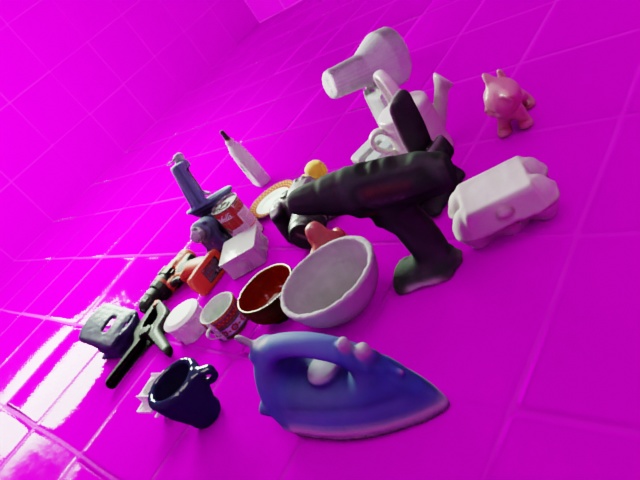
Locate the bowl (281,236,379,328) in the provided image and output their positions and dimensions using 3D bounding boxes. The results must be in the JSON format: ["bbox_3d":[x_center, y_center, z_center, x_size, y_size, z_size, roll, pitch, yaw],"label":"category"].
[{"bbox_3d":[0.027,0.076,0.867,0.167,0.075,0.167,-28,29,18],"label":"bowl"}]

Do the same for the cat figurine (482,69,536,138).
[{"bbox_3d":[0.310,-0.242,0.963,0.067,0.118,0.128,-19,34,32],"label":"cat figurine"}]

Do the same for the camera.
[{"bbox_3d":[-0.037,-0.048,1.098,0.143,0.101,0.137,-23,32,27],"label":"camera"}]

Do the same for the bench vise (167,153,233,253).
[{"bbox_3d":[-0.259,-0.088,1.291,0.121,0.220,0.207,-35,28,7],"label":"bench vise"}]

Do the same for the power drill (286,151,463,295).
[{"bbox_3d":[0.095,-0.024,0.792,0.229,0.209,0.075,-23,32,27],"label":"power drill"}]

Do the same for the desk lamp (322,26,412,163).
[{"bbox_3d":[0.111,-0.294,1.171,0.203,0.214,0.117,-45,29,-13],"label":"desk lamp"}]

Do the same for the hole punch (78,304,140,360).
[{"bbox_3d":[-0.439,0.191,1.223,0.100,0.091,0.109,-13,37,39],"label":"hole punch"}]

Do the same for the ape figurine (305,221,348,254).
[{"bbox_3d":[0.009,0.003,0.977,0.078,0.092,0.076,-38,28,0],"label":"ape figurine"}]

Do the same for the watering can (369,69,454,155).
[{"bbox_3d":[0.162,-0.232,1.040,0.173,0.194,0.100,-45,29,-12],"label":"watering can"}]

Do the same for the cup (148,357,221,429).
[{"bbox_3d":[-0.183,0.232,0.856,0.117,0.095,0.091,-28,30,19],"label":"cup"}]

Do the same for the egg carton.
[{"bbox_3d":[0.252,-0.052,0.798,0.150,0.069,0.107,-27,30,20],"label":"egg carton"}]

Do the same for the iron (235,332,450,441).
[{"bbox_3d":[0.013,0.155,0.691,0.257,0.142,0.119,-12,38,40],"label":"iron"}]

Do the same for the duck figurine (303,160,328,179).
[{"bbox_3d":[0.008,-0.128,1.181,0.104,0.086,0.077,-18,34,33],"label":"duck figurine"}]

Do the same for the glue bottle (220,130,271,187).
[{"bbox_3d":[-0.197,-0.210,1.450,0.037,0.173,0.078,-46,29,-14],"label":"glue bottle"}]

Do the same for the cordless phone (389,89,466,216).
[{"bbox_3d":[0.143,-0.137,0.928,0.093,0.185,0.148,-5,42,46],"label":"cordless phone"}]
